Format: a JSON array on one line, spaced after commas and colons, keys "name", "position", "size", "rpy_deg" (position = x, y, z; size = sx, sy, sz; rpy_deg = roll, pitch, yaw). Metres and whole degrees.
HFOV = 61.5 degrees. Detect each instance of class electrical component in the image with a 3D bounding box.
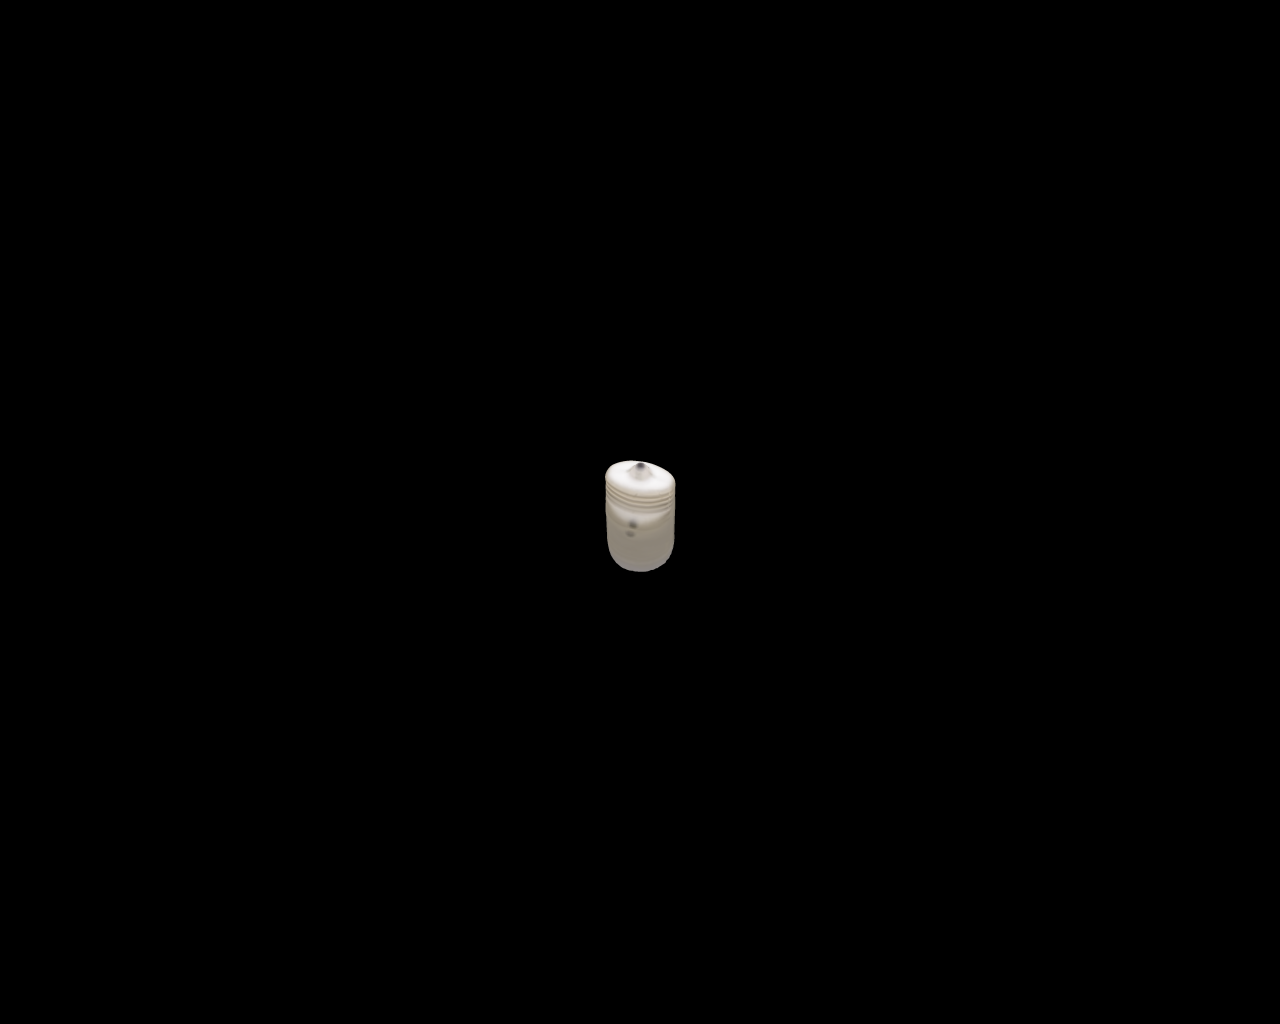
[{"name": "electrical component", "position": [0.001, -0.003, 0.650], "size": [0.043, 0.043, 0.080], "rpy_deg": [0, -40, 0]}]
